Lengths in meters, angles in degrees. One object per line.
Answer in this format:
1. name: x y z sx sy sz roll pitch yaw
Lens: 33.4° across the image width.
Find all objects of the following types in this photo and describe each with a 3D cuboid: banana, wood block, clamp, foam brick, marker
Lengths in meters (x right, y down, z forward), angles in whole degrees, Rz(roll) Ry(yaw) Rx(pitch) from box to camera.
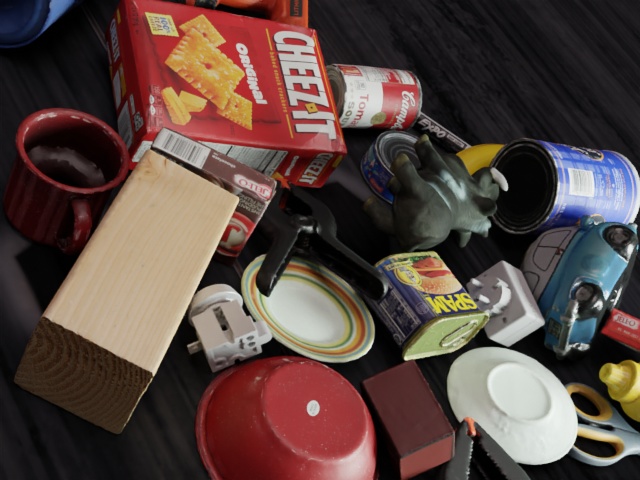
1. banana: 0.195 -0.074 1.197 0.197 0.037 0.069 -14 98 -37
2. wood block: -0.148 0.036 0.844 0.090 0.090 0.206 28 42 -7
3. clamp: -0.006 0.001 0.974 0.120 0.039 0.171 13 34 -18
4. foam brick: 0.072 0.149 0.885 0.051 0.053 0.078 -22 56 -9
5. marker: 0.127 -0.128 1.218 0.121 0.020 0.020 35 42 2
6. clamp: 0.154 0.242 0.874 0.164 0.036 0.210 11 44 -17

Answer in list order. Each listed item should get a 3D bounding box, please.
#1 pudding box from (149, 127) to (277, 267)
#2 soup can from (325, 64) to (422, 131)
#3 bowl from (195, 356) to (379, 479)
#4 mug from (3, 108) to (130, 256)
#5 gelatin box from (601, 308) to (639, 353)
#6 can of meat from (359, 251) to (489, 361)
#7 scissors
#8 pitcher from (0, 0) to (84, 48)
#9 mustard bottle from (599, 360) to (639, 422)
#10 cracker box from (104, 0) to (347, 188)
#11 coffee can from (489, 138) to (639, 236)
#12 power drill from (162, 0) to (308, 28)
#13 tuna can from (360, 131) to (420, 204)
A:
1. pudding box: -0.106 -0.037 0.937 0.113 0.090 0.039 28 40 -6
2. soup can: 0.050 -0.154 1.159 0.102 0.069 0.068 -1 52 -32
3. bowl: -0.014 0.149 0.847 0.162 0.055 0.162 17 44 -17
4. mug: -0.210 -0.039 0.880 0.093 0.082 0.117 -2 52 -33
5. gelatin box: 0.326 0.099 1.075 0.073 0.030 0.089 26 0 22
6. can of meat: 0.094 0.059 0.988 0.101 0.058 0.084 -2 48 -49
7. scissors: 0.310 0.186 1.042 0.201 0.016 0.096 7 48 -27
8. pitcher: -0.252 -0.293 1.054 0.149 0.145 0.242 42 39 -6
9. mustard bottle: 0.352 0.163 1.038 0.191 0.058 0.096 25 19 -17
10. cracker box: -0.092 -0.144 1.046 0.213 0.072 0.164 4 58 -29
11. coffee can: 0.264 -0.053 1.160 0.140 0.103 0.103 3 50 -37
12. power drill: -0.107 -0.255 1.164 0.187 0.057 0.184 17 50 -20
13. tuna can: 0.088 -0.076 1.134 0.086 0.034 0.086 17 44 -18
